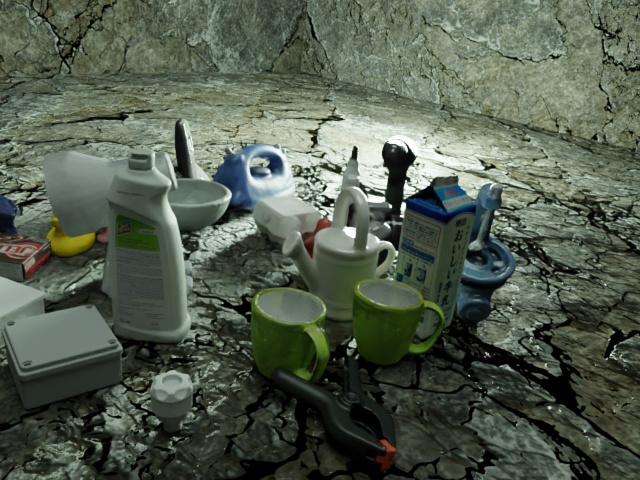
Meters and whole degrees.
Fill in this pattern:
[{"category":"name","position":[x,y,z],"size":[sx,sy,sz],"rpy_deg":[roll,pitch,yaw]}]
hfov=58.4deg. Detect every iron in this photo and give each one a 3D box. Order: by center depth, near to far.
[{"category":"iron","position":[-0.133,-0.154,1.281],"size":[0.118,0.141,0.259],"rpy_deg":[20,27,29]}]

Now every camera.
[{"category":"camera","position":[0.121,-0.018,1.081],"size":[0.137,0.101,0.143],"rpy_deg":[4,23,-4]}]

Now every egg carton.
[{"category":"egg carton","position":[-0.063,-0.035,1.113],"size":[0.107,0.069,0.149],"rpy_deg":[-10,28,-34]}]

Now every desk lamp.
[{"category":"desk lamp","position":[-0.292,-0.028,0.852],"size":[0.203,0.213,0.117],"rpy_deg":[0,24,-15]}]

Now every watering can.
[{"category":"watering can","position":[0.033,0.016,0.858],"size":[0.173,0.194,0.100],"rpy_deg":[-14,31,-40]}]

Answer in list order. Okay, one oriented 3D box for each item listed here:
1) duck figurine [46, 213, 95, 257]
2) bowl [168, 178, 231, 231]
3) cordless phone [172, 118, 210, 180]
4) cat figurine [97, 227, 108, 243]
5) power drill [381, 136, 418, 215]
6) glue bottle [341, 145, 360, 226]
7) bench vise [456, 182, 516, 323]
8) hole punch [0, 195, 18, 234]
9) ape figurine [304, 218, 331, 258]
[{"category":"duck figurine","position":[-0.429,-0.029,0.982],"size":[0.077,0.086,0.104],"rpy_deg":[7,23,1]},{"category":"bowl","position":[-0.258,-0.063,1.119],"size":[0.167,0.075,0.167],"rpy_deg":[6,23,-2]},{"category":"cordless phone","position":[-0.282,-0.176,1.237],"size":[0.094,0.185,0.147],"rpy_deg":[3,23,-7]},{"category":"cat figurine","position":[-0.361,-0.057,1.023],"size":[0.128,0.118,0.067],"rpy_deg":[3,23,-8]},{"category":"power drill","position":[0.156,-0.117,1.186],"size":[0.075,0.208,0.230],"rpy_deg":[11,23,12]},{"category":"glue bottle","position":[0.064,-0.112,1.194],"size":[0.037,0.173,0.078],"rpy_deg":[5,23,-4]},{"category":"bench vise","position":[0.240,-0.004,0.928],"size":[0.122,0.220,0.207],"rpy_deg":[0,24,-15]},{"category":"hole punch","position":[-0.583,-0.055,0.995],"size":[0.101,0.091,0.108],"rpy_deg":[-10,28,-34]},{"category":"ape figurine","position":[0.009,0.004,1.013],"size":[0.077,0.092,0.076],"rpy_deg":[8,23,3]}]
